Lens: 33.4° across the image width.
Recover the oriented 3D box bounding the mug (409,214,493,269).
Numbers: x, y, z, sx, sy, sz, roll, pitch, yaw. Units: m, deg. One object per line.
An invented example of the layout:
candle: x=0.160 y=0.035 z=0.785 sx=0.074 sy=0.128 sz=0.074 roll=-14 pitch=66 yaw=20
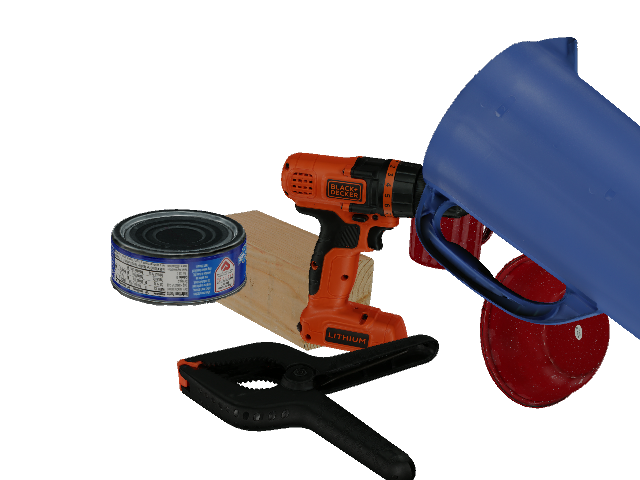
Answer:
mug: x=0.154 y=-0.017 z=1.223 sx=0.117 sy=0.081 sz=0.093 roll=-7 pitch=19 yaw=-35

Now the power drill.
power drill: x=0.051 y=0.013 z=1.002 sx=0.185 sy=0.188 sz=0.057 roll=9 pitch=20 yaw=17

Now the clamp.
clamp: x=-0.008 y=0.114 z=0.849 sx=0.210 sy=0.036 sz=0.164 roll=9 pitch=31 yaw=16

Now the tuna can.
tuna can: x=-0.089 y=0.009 z=0.670 sx=0.086 sy=0.034 sz=0.086 roll=2 pitch=20 yaw=-1

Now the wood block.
wood block: x=-0.046 y=0.039 z=1.187 sx=0.090 sy=0.090 sz=0.206 roll=-10 pitch=23 yaw=-40

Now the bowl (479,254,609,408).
bowl: x=0.239 y=0.091 z=1.074 sx=0.161 sy=0.162 sz=0.055 roll=0 pitch=-1 yaw=-32

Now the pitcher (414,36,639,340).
pitcher: x=0.193 y=-0.015 z=0.757 sx=0.144 sy=0.149 sz=0.243 roll=-32 pitch=63 yaw=-34
